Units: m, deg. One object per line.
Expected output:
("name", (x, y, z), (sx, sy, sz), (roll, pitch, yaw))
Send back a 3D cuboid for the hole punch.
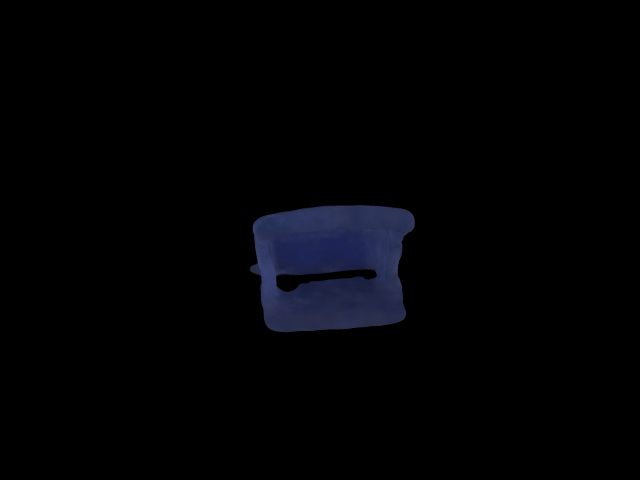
("hole punch", (0.004, 0.001, 0.400), (0.108, 0.091, 0.101), (-4, 29, -6))
